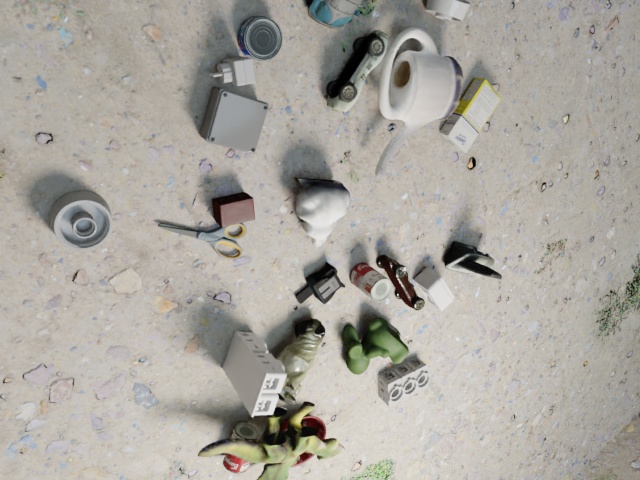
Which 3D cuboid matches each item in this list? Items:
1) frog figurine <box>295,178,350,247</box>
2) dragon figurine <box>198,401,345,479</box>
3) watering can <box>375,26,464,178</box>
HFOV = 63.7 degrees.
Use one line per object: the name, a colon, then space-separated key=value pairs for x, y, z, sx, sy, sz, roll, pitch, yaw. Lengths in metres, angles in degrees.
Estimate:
frog figurine: x=0.004 y=-0.060 z=1.186 sx=0.138 sy=0.123 sz=0.158 roll=-5 pitch=101 yaw=-51
dragon figurine: x=-0.115 y=0.549 z=1.297 sx=0.411 sy=0.124 sz=0.238 roll=-4 pitch=118 yaw=-28
watering can: x=0.225 y=-0.321 z=1.225 sx=0.225 sy=0.105 sz=0.343 roll=-5 pitch=111 yaw=-31
